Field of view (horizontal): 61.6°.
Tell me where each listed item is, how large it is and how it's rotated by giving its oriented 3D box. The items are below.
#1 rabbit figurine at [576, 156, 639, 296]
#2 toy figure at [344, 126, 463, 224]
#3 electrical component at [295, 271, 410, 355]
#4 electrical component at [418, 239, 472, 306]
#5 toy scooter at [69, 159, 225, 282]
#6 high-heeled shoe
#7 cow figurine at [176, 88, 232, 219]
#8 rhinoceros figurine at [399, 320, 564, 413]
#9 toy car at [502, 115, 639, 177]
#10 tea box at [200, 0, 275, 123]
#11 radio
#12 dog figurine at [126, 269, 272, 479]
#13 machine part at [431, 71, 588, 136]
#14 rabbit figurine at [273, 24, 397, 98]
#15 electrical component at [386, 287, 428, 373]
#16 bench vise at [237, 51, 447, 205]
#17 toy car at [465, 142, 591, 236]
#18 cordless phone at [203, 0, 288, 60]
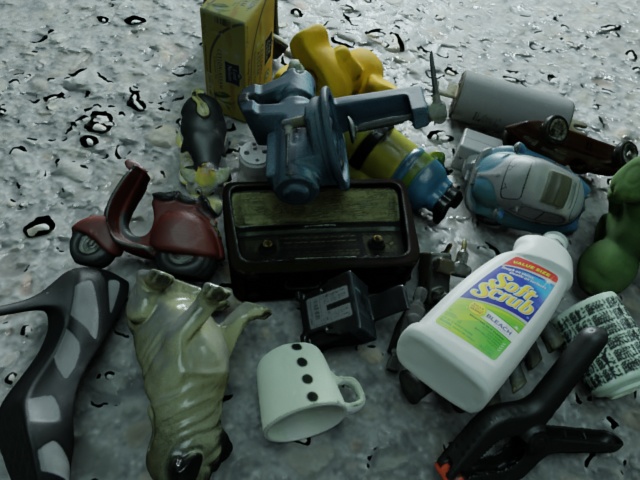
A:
[{"bbox_3d":[0.386,-0.006,0.678,0.121,0.170,0.159,40,20,15],"label":"rabbit figurine"},{"bbox_3d":[0.110,-0.102,0.726,0.180,0.089,0.082,40,54,20],"label":"toy figure"},{"bbox_3d":[0.036,0.078,0.594,0.119,0.047,0.075,-20,56,22],"label":"electrical component"},{"bbox_3d":[0.146,0.039,0.640,0.045,0.102,0.078,1,82,-4],"label":"electrical component"},{"bbox_3d":[-0.195,-0.026,0.633,0.184,0.075,0.135,8,76,3],"label":"toy scooter"},{"bbox_3d":[-0.242,0.148,0.548,0.145,0.086,0.248,-5,73,-48],"label":"high-heeled shoe"},{"bbox_3d":[-0.148,-0.111,0.693,0.068,0.098,0.167,-2,57,-17],"label":"cow figurine"},{"bbox_3d":[0.176,0.126,0.596,0.190,0.073,0.112,-27,66,-23],"label":"rhinoceros figurine"},{"bbox_3d":[0.345,-0.124,0.746,0.202,0.089,0.053,10,89,-25],"label":"toy car"},{"bbox_3d":[-0.113,-0.264,0.753,0.068,0.169,0.098,21,59,8],"label":"tea box"},{"bbox_3d":[-0.001,-0.002,0.655,0.230,0.073,0.131,-3,57,-8],"label":"radio"},{"bbox_3d":[-0.155,0.136,0.543,0.173,0.121,0.190,6,72,43],"label":"dog figurine"},{"bbox_3d":[0.289,-0.199,0.821,0.243,0.079,0.079,18,57,3],"label":"machine part"},{"bbox_3d":[0.043,-0.242,0.798,0.162,0.121,0.173,41,42,15],"label":"rabbit figurine"},{"bbox_3d":[0.098,0.102,0.607,0.021,0.063,0.094,23,58,5],"label":"electrical component"},{"bbox_3d":[0.025,-0.144,0.642,0.241,0.128,0.224,-10,42,11],"label":"bench vise"},{"bbox_3d":[0.279,-0.060,0.698,0.162,0.103,0.109,20,91,1],"label":"toy car"},{"bbox_3d":[-0.118,-0.369,0.813,0.089,0.184,0.147,-38,70,-22],"label":"cordless phone"}]
